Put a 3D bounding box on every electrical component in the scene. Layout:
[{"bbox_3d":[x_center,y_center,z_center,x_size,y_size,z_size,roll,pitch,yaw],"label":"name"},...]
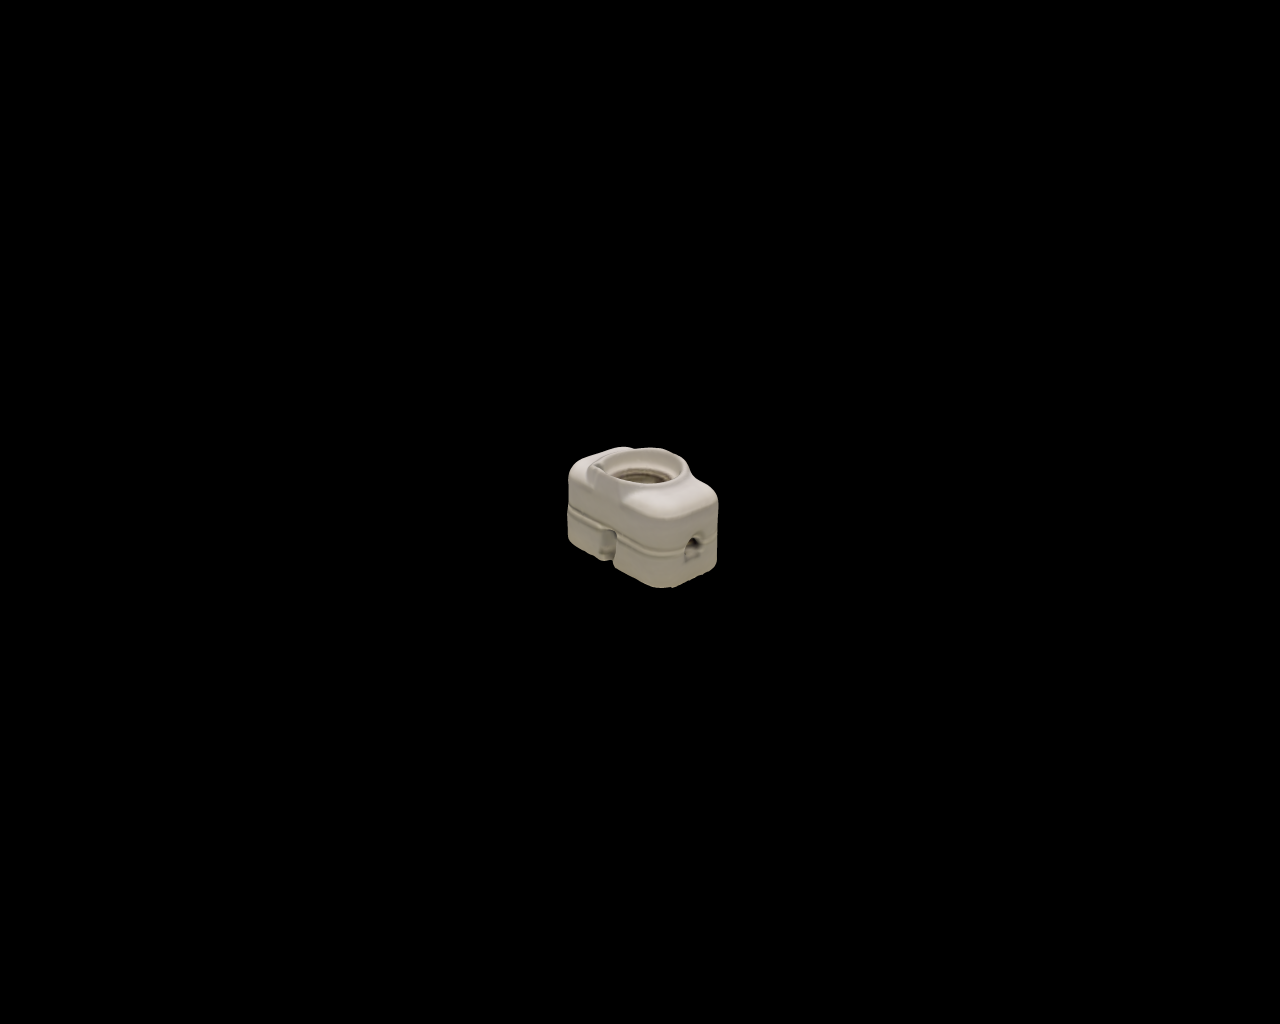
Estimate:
[{"bbox_3d":[0.001,-0.003,0.650,0.054,0.059,0.095,-21,33,-36],"label":"electrical component"}]
